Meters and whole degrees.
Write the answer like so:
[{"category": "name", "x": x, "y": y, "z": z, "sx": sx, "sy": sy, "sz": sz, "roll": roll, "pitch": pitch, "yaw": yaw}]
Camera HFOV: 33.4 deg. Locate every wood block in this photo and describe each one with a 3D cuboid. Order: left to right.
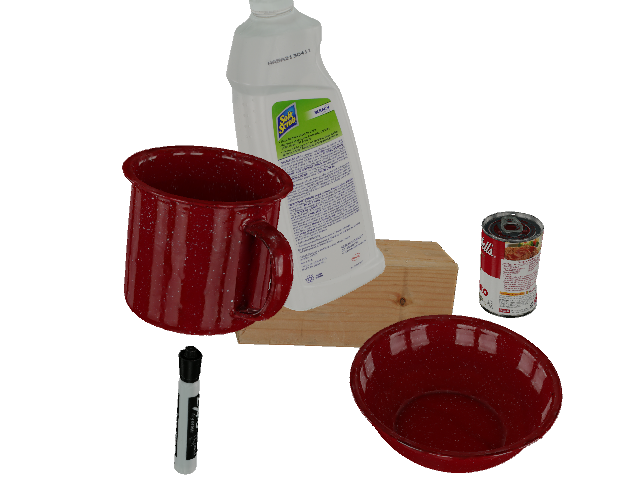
[{"category": "wood block", "x": 0.020, "y": 0.050, "z": 1.053, "sx": 0.206, "sy": 0.091, "sz": 0.090, "roll": 3, "pitch": 15, "yaw": -10}]

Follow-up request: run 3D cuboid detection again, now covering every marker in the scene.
[{"category": "marker", "x": -0.109, "y": 0.139, "z": 0.875, "sx": 0.020, "sy": 0.121, "sz": 0.020, "roll": 5, "pitch": 28, "yaw": -3}]

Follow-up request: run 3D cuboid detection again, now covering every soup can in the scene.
[{"category": "soup can", "x": 0.214, "y": 0.027, "z": 1.203, "sx": 0.068, "sy": 0.102, "sz": 0.068, "roll": -2, "pitch": 29, "yaw": 1}]

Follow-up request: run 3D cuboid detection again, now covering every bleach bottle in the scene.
[{"category": "bleach bottle", "x": -0.013, "y": -0.074, "z": 0.808, "sx": 0.102, "sy": 0.251, "sz": 0.068, "roll": -26, "pitch": 34, "yaw": -28}]

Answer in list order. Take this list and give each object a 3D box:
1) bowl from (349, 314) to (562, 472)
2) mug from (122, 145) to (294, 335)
[{"category": "bowl", "x": 0.102, "y": 0.127, "z": 0.828, "sx": 0.162, "sy": 0.055, "sz": 0.162, "roll": 1, "pitch": 35, "yaw": -1}, {"category": "mug", "x": -0.058, "y": 0.004, "z": 0.588, "sx": 0.117, "sy": 0.081, "sz": 0.093, "roll": 26, "pitch": 28, "yaw": 37}]
